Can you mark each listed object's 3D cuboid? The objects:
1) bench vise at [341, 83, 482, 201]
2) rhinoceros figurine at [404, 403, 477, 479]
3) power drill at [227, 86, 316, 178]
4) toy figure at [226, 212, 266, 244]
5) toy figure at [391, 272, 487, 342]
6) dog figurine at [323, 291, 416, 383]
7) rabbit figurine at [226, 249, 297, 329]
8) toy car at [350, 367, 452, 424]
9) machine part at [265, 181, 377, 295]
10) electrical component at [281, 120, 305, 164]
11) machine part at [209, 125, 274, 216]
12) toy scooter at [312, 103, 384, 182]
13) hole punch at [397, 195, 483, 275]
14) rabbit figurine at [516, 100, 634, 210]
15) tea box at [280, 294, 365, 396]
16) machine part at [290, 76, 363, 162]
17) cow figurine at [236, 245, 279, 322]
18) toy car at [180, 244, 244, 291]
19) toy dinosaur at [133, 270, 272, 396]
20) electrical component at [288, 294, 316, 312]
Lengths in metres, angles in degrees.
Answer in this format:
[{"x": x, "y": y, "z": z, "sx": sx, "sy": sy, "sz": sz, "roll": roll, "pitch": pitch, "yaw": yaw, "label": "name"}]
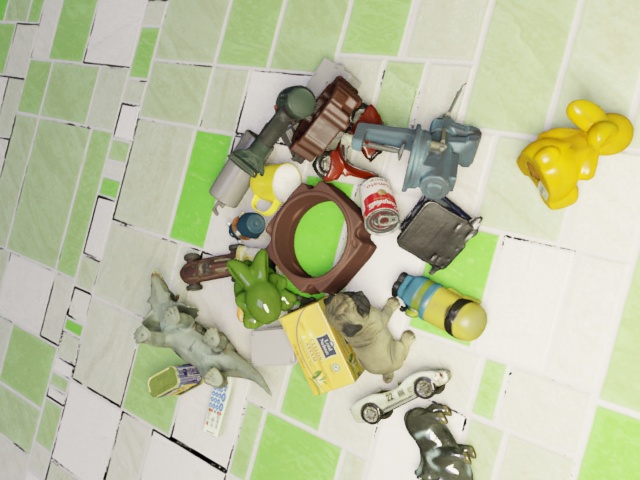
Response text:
[{"x": 0.161, "y": -0.172, "z": 0.961, "sx": 0.241, "sy": 0.128, "sz": 0.223, "roll": 13, "pitch": 58, "yaw": 7, "label": "bench vise"}, {"x": 0.209, "y": 0.379, "z": 0.929, "sx": 0.112, "sy": 0.073, "sz": 0.190, "roll": -26, "pitch": 79, "yaw": 16, "label": "rhinoceros figurine"}, {"x": -0.094, "y": -0.225, "z": 1.098, "sx": 0.207, "sy": 0.086, "sz": 0.232, "roll": -48, "pitch": 18, "yaw": -9, "label": "power drill"}, {"x": -0.164, "y": -0.027, "z": 1.190, "sx": 0.154, "sy": 0.058, "sz": 0.064, "roll": 170, "pitch": 96, "yaw": -65, "label": "toy figure"}, {"x": 0.210, "y": 0.119, "z": 0.962, "sx": 0.180, "sy": 0.089, "sz": 0.082, "roll": 30, "pitch": 106, "yaw": 27, "label": "toy figure"}, {"x": 0.080, "y": 0.179, "z": 0.970, "sx": 0.121, "sy": 0.190, "sz": 0.172, "roll": -31, "pitch": 71, "yaw": 23, "label": "dog figurine"}, {"x": -0.109, "y": 0.098, "z": 1.046, "sx": 0.121, "sy": 0.170, "sz": 0.159, "roll": -20, "pitch": 101, "yaw": -9, "label": "rabbit figurine"}, {"x": 0.148, "y": 0.282, "z": 0.983, "sx": 0.202, "sy": 0.073, "sz": 0.056, "roll": -34, "pitch": 69, "yaw": 21, "label": "toy car"}, {"x": -0.002, "y": -0.003, "z": 1.101, "sx": 0.201, "sy": 0.087, "sz": 0.201, "roll": -49, "pitch": 63, "yaw": 13, "label": "machine part"}, {"x": -0.045, "y": -0.234, "z": 1.178, "sx": 0.075, "sy": 0.047, "sz": 0.119, "roll": -28, "pitch": 72, "yaw": 23, "label": "electrical component"}, {"x": -0.180, "y": -0.161, "z": 1.226, "sx": 0.079, "sy": 0.079, "sz": 0.243, "roll": 41, "pitch": 105, "yaw": 27, "label": "machine part"}, {"x": 0.083, "y": -0.177, "z": 1.077, "sx": 0.135, "sy": 0.075, "sz": 0.184, "roll": 34, "pitch": 85, "yaw": -1, "label": "toy scooter"}, {"x": 0.211, "y": -0.022, "z": 0.985, "sx": 0.116, "sy": 0.092, "sz": 0.142, "roll": 32, "pitch": 112, "yaw": -8, "label": "hole punch"}, {"x": 0.418, "y": -0.154, "z": 0.863, "sx": 0.173, "sy": 0.162, "sz": 0.122, "roll": -25, "pitch": 59, "yaw": 6, "label": "rabbit figurine"}, {"x": 0.005, "y": 0.205, "z": 1.054, "sx": 0.098, "sy": 0.068, "sz": 0.169, "roll": -28, "pitch": 86, "yaw": 25, "label": "tea box"}, {"x": 0.009, "y": -0.234, "z": 1.049, "sx": 0.179, "sy": 0.056, "sz": 0.179, "roll": -48, "pitch": 19, "yaw": 22, "label": "machine part"}, {"x": -0.138, "y": 0.095, "z": 1.171, "sx": 0.068, "sy": 0.098, "sz": 0.167, "roll": 167, "pitch": 105, "yaw": -73, "label": "cow figurine"}, {"x": -0.245, "y": 0.064, "z": 1.248, "sx": 0.202, "sy": 0.053, "sz": 0.089, "roll": -11, "pitch": 75, "yaw": 29, "label": "toy car"}, {"x": -0.260, "y": 0.233, "z": 1.186, "sx": 0.405, "sy": 0.192, "sz": 0.131, "roll": 35, "pitch": 87, "yaw": 13, "label": "toy dinosaur"}, {"x": -0.024, "y": 0.151, "z": 1.128, "sx": 0.094, "sy": 0.021, "sz": 0.063, "roll": 19, "pitch": 92, "yaw": 30, "label": "electrical component"}]
